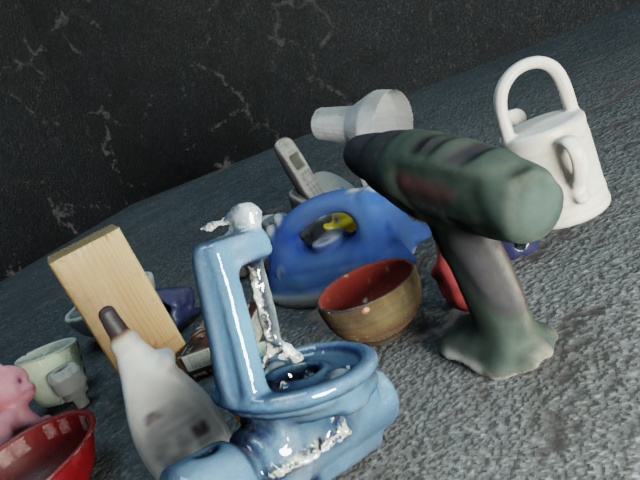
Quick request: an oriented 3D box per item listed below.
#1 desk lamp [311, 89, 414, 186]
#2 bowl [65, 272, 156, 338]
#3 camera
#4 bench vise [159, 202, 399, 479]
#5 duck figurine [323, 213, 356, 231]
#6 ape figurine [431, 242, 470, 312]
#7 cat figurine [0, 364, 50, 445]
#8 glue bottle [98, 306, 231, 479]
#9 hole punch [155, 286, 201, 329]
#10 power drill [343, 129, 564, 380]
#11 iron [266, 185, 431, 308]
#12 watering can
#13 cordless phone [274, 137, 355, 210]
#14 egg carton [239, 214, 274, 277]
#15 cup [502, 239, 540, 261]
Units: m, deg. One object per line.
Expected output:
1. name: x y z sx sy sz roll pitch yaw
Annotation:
1. desk lamp: 0.079 -0.145 1.004 0.202 0.214 0.118 -7 23 46
2. bowl: -0.361 0.128 1.028 0.167 0.075 0.167 -23 16 7
3. camera: -0.046 -0.004 0.941 0.143 0.101 0.136 -29 16 -14
4. bench vise: -0.039 0.097 0.378 0.121 0.220 0.208 -15 18 30
5. duck figurine: 0.055 -0.019 0.865 0.104 0.086 0.077 -22 16 10
6. ape figurine: 0.146 0.021 0.588 0.077 0.092 0.076 -12 20 38
7. cat figurine: -0.410 0.215 0.737 0.067 0.118 0.128 -22 16 9
8. glue bottle: -0.147 0.133 0.510 0.078 0.173 0.037 -28 16 -11
9. hole punch: -0.265 0.105 0.928 0.108 0.091 0.101 -13 19 35
10. power drill: 0.111 0.003 0.481 0.076 0.209 0.229 -30 17 -19
11. iron: 0.007 0.003 0.763 0.257 0.141 0.119 -15 18 31
12. watering can: 0.262 -0.120 0.683 0.101 0.194 0.172 -30 17 -18
13. cordless phone: -0.015 -0.133 1.155 0.094 0.185 0.148 -14 19 34
14. egg carton: -0.114 0.006 1.066 0.150 0.069 0.107 -29 16 -17
15. cup: 0.202 -0.020 0.632 0.091 0.095 0.118 -12 20 38
